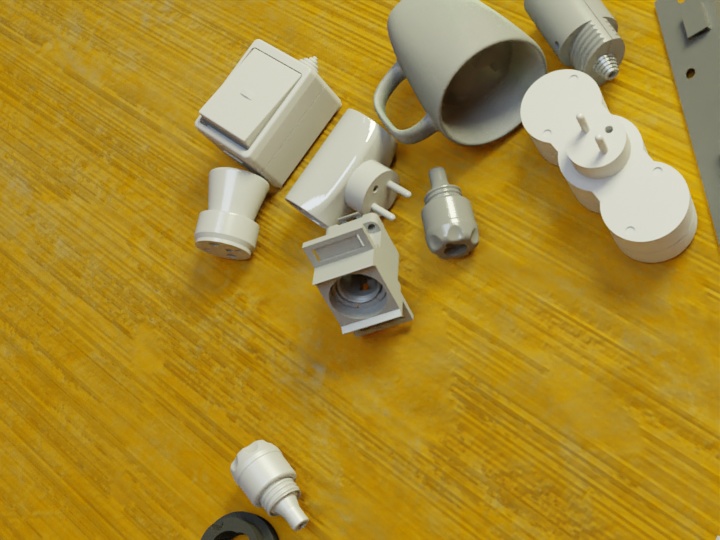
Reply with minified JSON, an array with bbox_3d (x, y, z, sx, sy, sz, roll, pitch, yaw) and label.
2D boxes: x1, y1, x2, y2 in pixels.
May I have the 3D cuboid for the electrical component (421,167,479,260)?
[{"bbox_3d":[0.057,-0.040,0.708,0.035,0.035,0.061,-20,61,17],"label":"electrical component"}]

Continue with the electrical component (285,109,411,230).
[{"bbox_3d":[0.000,-0.060,0.737,0.079,0.043,0.077,33,86,31],"label":"electrical component"}]

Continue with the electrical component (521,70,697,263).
[{"bbox_3d":[0.147,-0.071,0.656,0.052,0.074,0.138,-38,60,7],"label":"electrical component"}]

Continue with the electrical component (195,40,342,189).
[{"bbox_3d":[-0.064,-0.120,0.780,0.062,0.061,0.096,34,87,31],"label":"electrical component"}]

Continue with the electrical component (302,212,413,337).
[{"bbox_3d":[0.000,0.000,0.697,0.042,0.081,0.063,-18,35,16],"label":"electrical component"}]

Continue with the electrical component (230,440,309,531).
[{"bbox_3d":[-0.055,0.140,0.689,0.035,0.035,0.061,-44,61,3],"label":"electrical component"}]

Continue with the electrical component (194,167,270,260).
[{"bbox_3d":[-0.092,-0.040,0.771,0.045,0.045,0.055,4,73,26],"label":"electrical component"}]

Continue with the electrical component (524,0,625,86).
[{"bbox_3d":[0.146,-0.156,0.707,0.043,0.043,0.081,-32,60,10],"label":"electrical component"}]

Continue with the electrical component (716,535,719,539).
[{"bbox_3d":[0.197,0.164,0.558,0.077,0.044,0.079,19,79,29],"label":"electrical component"}]
